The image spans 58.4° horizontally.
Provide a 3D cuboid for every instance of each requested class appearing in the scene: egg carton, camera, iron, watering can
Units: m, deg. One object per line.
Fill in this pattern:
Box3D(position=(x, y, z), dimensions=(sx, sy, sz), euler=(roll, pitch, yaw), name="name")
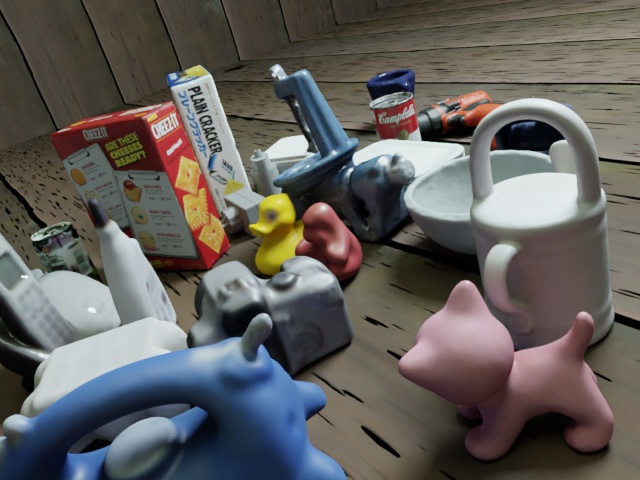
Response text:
Box3D(position=(-0.185, 0.130, 0.514), dimensions=(0.150, 0.069, 0.107), euler=(-19, 26, -5), name="egg carton")
Box3D(position=(-0.063, 0.060, 0.545), dimensions=(0.143, 0.101, 0.136), euler=(-25, 27, -16), name="camera")
Box3D(position=(-0.121, 0.140, 0.371), dimensions=(0.258, 0.142, 0.118), euler=(-18, 26, -3), name="iron")
Box3D(position=(0.172, -0.020, 0.454), dimensions=(0.100, 0.194, 0.173), euler=(-6, 28, 22), name="watering can")

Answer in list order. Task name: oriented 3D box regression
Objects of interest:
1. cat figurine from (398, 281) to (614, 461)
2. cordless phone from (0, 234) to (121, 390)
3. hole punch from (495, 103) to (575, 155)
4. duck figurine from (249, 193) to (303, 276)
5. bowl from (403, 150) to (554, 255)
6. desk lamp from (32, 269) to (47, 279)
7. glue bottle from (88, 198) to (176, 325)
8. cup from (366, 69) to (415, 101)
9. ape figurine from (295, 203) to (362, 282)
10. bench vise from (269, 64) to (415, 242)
Box3D(position=(0.118, 0.080, 0.375), dimensions=(0.127, 0.118, 0.067), euler=(-12, 26, 10), name="cat figurine")
Box3D(position=(-0.294, 0.050, 0.606), dimensions=(0.094, 0.185, 0.147), euler=(-13, 26, 7), name="cordless phone")
Box3D(position=(0.283, -0.147, 0.763), dimensions=(0.108, 0.091, 0.101), euler=(-3, 29, 26), name="hole punch")
Box3D(position=(-0.042, -0.017, 0.704), dimensions=(0.105, 0.086, 0.077), euler=(-32, 29, -29), name="duck figurine")
Box3D(position=(0.177, -0.031, 0.613), dimensions=(0.167, 0.075, 0.167), euler=(-14, 26, 7), name="bowl")
Box3D(position=(-0.438, 0.010, 0.742), dimensions=(0.118, 0.214, 0.203), euler=(-15, 26, 4), name="desk lamp")
Box3D(position=(-0.199, 0.034, 0.595), dimensions=(0.037, 0.173, 0.078), euler=(-16, 26, 1), name="glue bottle")
Box3D(position=(0.146, -0.260, 1.070), dimensions=(0.092, 0.095, 0.117), euler=(-22, 26, -10), name="cup")
Box3D(position=(0.006, 0.002, 0.629), dimensions=(0.076, 0.092, 0.077), euler=(-24, 26, -14), name="ape figurine")
Box3D(position=(0.022, -0.115, 0.707), dimensions=(0.206, 0.220, 0.122), euler=(-3, 29, 27), name="bench vise")
